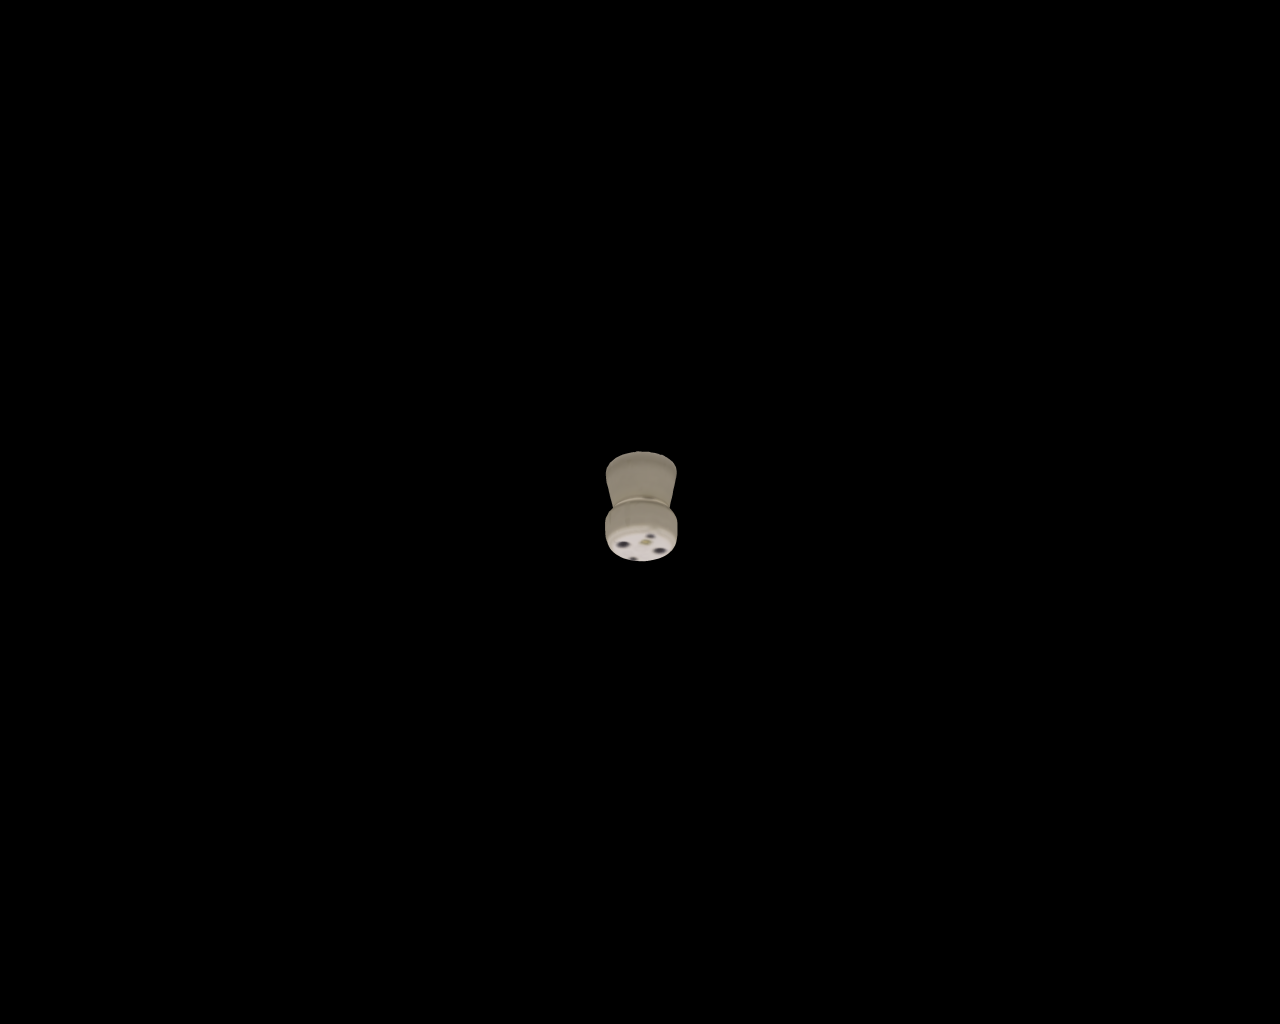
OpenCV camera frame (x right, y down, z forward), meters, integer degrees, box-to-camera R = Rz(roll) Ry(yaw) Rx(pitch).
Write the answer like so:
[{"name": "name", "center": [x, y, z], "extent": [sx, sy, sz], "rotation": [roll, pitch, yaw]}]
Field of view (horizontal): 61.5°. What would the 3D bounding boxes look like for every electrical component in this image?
[{"name": "electrical component", "center": [0.001, -0.003, 0.650], "extent": [0.045, 0.055, 0.044], "rotation": [0, -30, 0]}]
